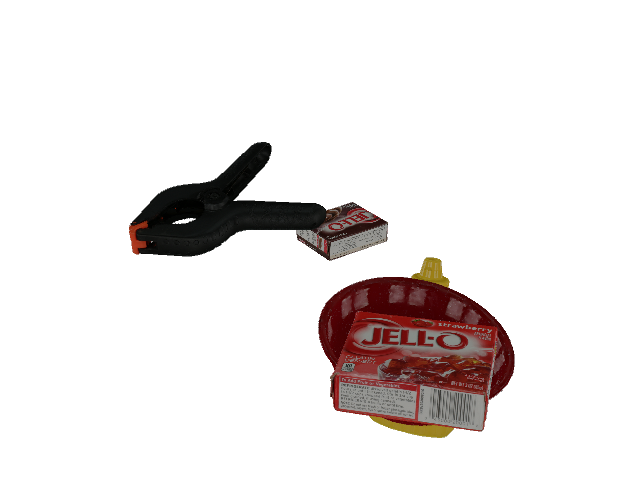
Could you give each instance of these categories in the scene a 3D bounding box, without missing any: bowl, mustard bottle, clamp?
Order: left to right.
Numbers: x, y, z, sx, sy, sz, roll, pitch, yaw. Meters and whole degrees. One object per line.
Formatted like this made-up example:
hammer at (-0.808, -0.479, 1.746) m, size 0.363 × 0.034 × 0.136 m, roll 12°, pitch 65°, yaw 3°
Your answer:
clamp at (-0.092, -0.035, 0.959) m, size 0.171 × 0.039 × 0.120 m, roll -13°, pitch 39°, yaw -16°
bowl at (0.074, 0.100, 0.875) m, size 0.162 × 0.055 × 0.162 m, roll 7°, pitch 35°, yaw -5°
mustard bottle at (0.110, 0.113, 1.161) m, size 0.096 × 0.192 × 0.058 m, roll 12°, pitch 13°, yaw 23°

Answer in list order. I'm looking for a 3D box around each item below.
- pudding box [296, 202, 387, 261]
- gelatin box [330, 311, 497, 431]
pudding box at (0.033, -0.015, 1.624) m, size 0.113 × 0.039 × 0.090 m, roll -21°, pitch 32°, yaw -29°
gelatin box at (0.056, 0.074, 0.628) m, size 0.089 × 0.030 × 0.073 m, roll 7°, pitch 27°, yaw 12°
